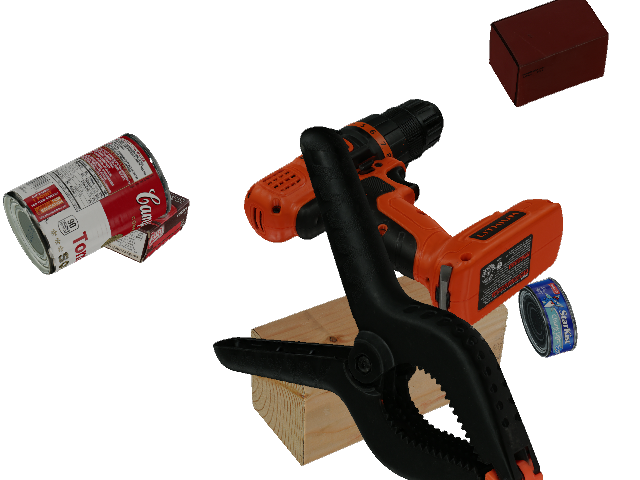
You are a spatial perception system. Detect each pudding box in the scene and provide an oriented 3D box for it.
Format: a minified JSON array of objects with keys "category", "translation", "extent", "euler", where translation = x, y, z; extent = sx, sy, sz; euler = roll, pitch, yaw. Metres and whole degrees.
[{"category":"pudding box","translation":[-0.190,-0.030,0.984],"extent":[0.113,0.039,0.090],"euler":[21,25,9]}]

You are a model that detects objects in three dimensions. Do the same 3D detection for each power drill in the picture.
[{"category":"power drill","translation":[0.069,-0.027,0.734],"extent":[0.184,0.057,0.188],"euler":[-34,45,-30]}]

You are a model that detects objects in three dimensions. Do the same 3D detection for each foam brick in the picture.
[{"category":"foam brick","translation":[0.180,-0.151,0.844],"extent":[0.078,0.051,0.053],"euler":[-20,-32,-5]}]

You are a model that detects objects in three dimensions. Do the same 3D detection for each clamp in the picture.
[{"category":"clamp","translation":[0.033,0.050,0.554],"extent":[0.210,0.165,0.036],"euler":[36,32,32]}]

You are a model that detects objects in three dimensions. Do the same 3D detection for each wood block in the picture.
[{"category":"wood block","translation":[0.051,0.101,0.929],"extent":[0.205,0.090,0.091],"euler":[-17,37,-26]}]

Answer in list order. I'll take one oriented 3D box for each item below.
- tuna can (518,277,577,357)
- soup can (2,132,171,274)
[{"category":"tuna can","translation":[0.254,0.087,1.199],"extent":[0.033,0.086,0.086],"euler":[-15,2,-8]},{"category":"soup can","translation":[-0.170,-0.027,0.779],"extent":[0.102,0.068,0.069],"euler":[-30,14,-26]}]
